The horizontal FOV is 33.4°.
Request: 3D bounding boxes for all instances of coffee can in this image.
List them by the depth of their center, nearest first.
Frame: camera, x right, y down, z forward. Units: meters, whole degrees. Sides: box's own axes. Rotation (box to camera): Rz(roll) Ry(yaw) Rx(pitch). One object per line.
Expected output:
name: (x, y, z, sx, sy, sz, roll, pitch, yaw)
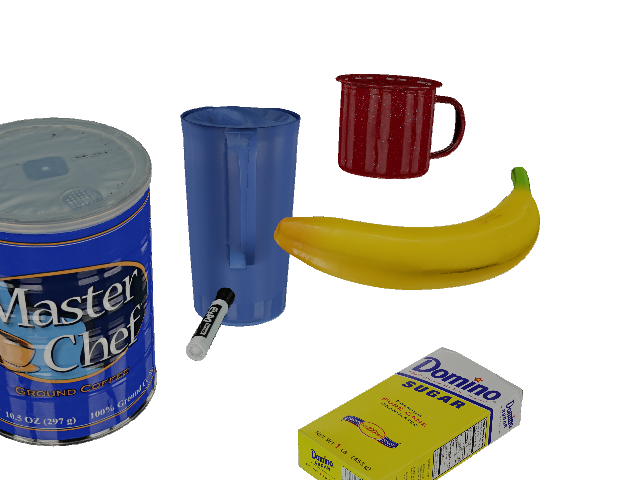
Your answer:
coffee can: (-0.138, 0.021, 0.558, 0.103, 0.140, 0.103, 3, 34, -2)

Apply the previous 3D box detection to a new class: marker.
marker: (-0.103, 0.077, 1.017, 0.020, 0.020, 0.121, 0, 23, 10)

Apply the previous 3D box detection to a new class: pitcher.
pitcher: (-0.092, -0.027, 1.211, 0.145, 0.243, 0.148, 16, 22, 39)

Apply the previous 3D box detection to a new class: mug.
mug: (0.069, -0.100, 0.939, 0.117, 0.081, 0.093, 1, 15, -8)

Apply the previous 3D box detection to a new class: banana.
banana: (0.068, 0.000, 0.645, 0.197, 0.037, 0.070, -12, 45, -33)

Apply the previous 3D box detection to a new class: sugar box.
sugar box: (0.076, 0.153, 0.882, 0.175, 0.048, 0.093, -27, 39, -35)
